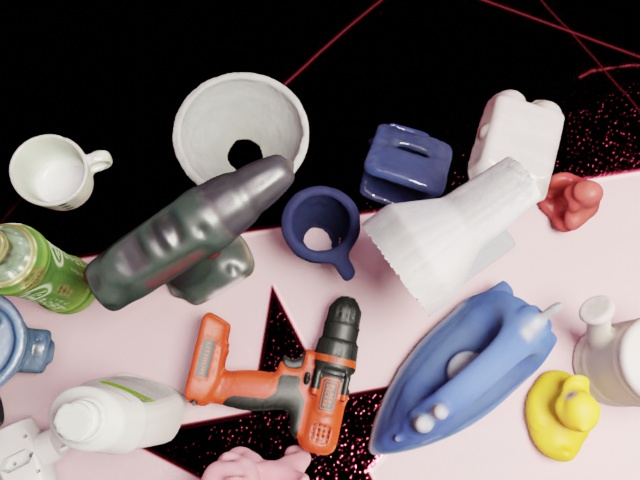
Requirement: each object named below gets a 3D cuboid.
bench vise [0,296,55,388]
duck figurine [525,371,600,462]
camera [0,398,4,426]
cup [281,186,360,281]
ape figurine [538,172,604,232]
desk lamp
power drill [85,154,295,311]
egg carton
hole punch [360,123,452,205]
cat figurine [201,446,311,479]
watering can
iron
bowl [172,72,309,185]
[{"bbox_3d":[-0.407,0.112,0.575,0.207,0.220,0.121,-13,76,-6],"label":"bench vise"},{"bbox_3d":[0.286,0.202,0.657,0.077,0.086,0.104,11,75,0],"label":"duck figurine"},{"bbox_3d":[-0.417,0.242,0.602,0.143,0.101,0.137,-17,77,-7],"label":"camera"},{"bbox_3d":[0.006,0.002,0.690,0.092,0.095,0.117,-28,78,-9],"label":"cup"},{"bbox_3d":[0.323,-0.052,0.723,0.076,0.092,0.078,11,75,0],"label":"ape figurine"},{"bbox_3d":[0.144,-0.006,0.638,0.203,0.213,0.118,-34,79,-11],"label":"desk lamp"},{"bbox_3d":[-0.128,0.004,0.624,0.230,0.208,0.075,-32,79,-10],"label":"power drill"},{"bbox_3d":[0.255,-0.122,0.749,0.107,0.069,0.150,17,75,2],"label":"egg carton"},{"bbox_3d":[0.108,-0.099,0.724,0.108,0.091,0.101,18,75,2],"label":"hole punch"},{"bbox_3d":[-0.071,0.258,0.607,0.128,0.118,0.067,-2,75,-3],"label":"cat figurine"},{"bbox_3d":[0.360,0.130,0.624,0.173,0.194,0.101,16,75,2],"label":"watering can"},{"bbox_3d":[0.160,0.154,0.635,0.258,0.141,0.118,-40,80,-12],"label":"iron"},{"bbox_3d":[-0.097,-0.123,0.728,0.167,0.075,0.167,1,75,-3],"label":"bowl"}]
